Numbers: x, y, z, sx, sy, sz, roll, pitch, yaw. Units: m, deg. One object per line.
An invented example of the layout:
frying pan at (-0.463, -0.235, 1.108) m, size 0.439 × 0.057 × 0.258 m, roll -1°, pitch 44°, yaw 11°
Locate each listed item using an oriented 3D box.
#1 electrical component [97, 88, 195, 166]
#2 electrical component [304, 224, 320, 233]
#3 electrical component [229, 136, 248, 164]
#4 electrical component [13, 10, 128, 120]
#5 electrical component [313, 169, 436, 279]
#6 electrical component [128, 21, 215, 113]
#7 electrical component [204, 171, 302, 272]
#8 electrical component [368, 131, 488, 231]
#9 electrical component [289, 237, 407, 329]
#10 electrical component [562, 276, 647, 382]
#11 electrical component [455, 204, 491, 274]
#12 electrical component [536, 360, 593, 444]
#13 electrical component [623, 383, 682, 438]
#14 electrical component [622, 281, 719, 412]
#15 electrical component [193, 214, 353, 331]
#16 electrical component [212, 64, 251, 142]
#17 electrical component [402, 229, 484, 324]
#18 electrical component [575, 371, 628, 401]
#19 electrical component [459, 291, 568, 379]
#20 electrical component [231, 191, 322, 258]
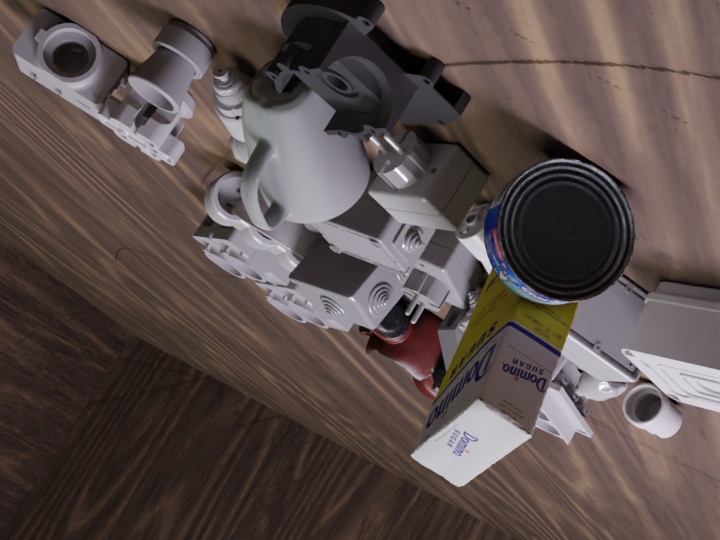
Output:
electrical component at (-0.182, -0.137, 0.948) m, size 0.078 × 0.057 × 0.058 m, roll 31°, pitch 167°, yaw 0°
electrical component at (-0.022, -0.050, 0.954) m, size 0.046 × 0.040 × 0.040 m, roll 14°, pitch 159°, yaw 35°
electrical component at (-0.081, -0.105, 0.894) m, size 0.035 × 0.035 × 0.061 m, roll 40°, pitch 162°, yaw -33°
electrical component at (-0.257, -0.184, 0.959) m, size 0.089 × 0.050 × 0.056 m, roll 32°, pitch 167°, yaw -4°
electrical component at (0.016, -0.041, 0.854) m, size 0.096 × 0.061 × 0.061 m, roll 21°, pitch 164°, yaw 35°
electrical component at (-0.141, -0.152, 0.807) m, size 0.045 × 0.055 × 0.045 m, roll 29°, pitch 167°, yaw 8°
electrical component at (-0.098, -0.046, 1.103) m, size 0.138 × 0.052 × 0.074 m, roll 35°, pitch 166°, yaw -13°
electrical component at (0.035, -0.070, 0.739) m, size 0.077 × 0.047 × 0.066 m, roll 42°, pitch 164°, yaw -33°
electrical component at (0.000, 0.000, 0.960) m, size 0.100 × 0.099 × 0.048 m, roll 17°, pitch 149°, yaw 46°
electrical component at (0.176, 0.040, 0.792) m, size 0.096 × 0.061 × 0.061 m, roll 34°, pitch 166°, yaw -13°
electrical component at (0.102, -0.018, 0.797) m, size 0.065 × 0.044 × 0.044 m, roll 44°, pitch 162°, yaw -26°
electrical component at (0.181, 0.112, 1.038) m, size 0.079 × 0.063 × 0.121 m, roll 22°, pitch 164°, yaw 35°
electrical component at (0.265, 0.128, 0.968) m, size 0.040 × 0.040 × 0.046 m, roll 17°, pitch 167°, yaw 46°
electrical component at (0.243, 0.055, 0.711) m, size 0.078 × 0.057 × 0.113 m, roll 40°, pitch 164°, yaw -32°
electrical component at (-0.091, -0.002, 1.232) m, size 0.186 × 0.060 × 0.105 m, roll 38°, pitch 165°, yaw -27°
electrical component at (-0.092, -0.129, 0.816) m, size 0.040 × 0.040 × 0.078 m, roll 25°, pitch 165°, yaw 24°
electrical component at (0.060, 0.010, 0.907) m, size 0.047 × 0.075 × 0.083 m, roll 24°, pitch 165°, yaw 27°
electrical component at (0.215, 0.102, 0.971) m, size 0.035 × 0.035 × 0.061 m, roll 33°, pitch 153°, yaw -7°
electrical component at (0.134, 0.043, 0.914) m, size 0.096 × 0.061 × 0.062 m, roll 40°, pitch 166°, yaw -4°
electrical component at (-0.070, -0.045, 1.019) m, size 0.099 × 0.064 × 0.099 m, roll 29°, pitch 167°, yaw 8°
